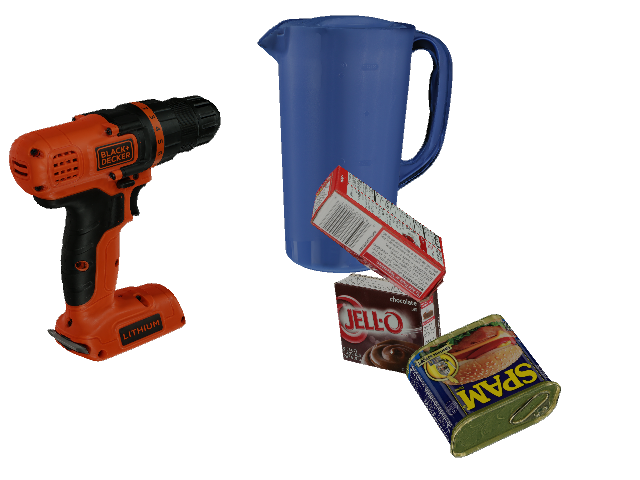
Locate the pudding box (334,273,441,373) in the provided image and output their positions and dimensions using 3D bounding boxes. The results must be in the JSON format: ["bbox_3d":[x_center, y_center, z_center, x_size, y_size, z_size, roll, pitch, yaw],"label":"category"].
[{"bbox_3d":[0.071,0.087,1.114,0.114,0.090,0.039,7,24,37],"label":"pudding box"}]

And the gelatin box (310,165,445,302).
[{"bbox_3d":[0.037,-0.005,0.682,0.089,0.030,0.073,36,15,-7],"label":"gelatin box"}]

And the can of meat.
[{"bbox_3d":[0.133,0.118,0.889,0.102,0.084,0.057,-21,-38,-15],"label":"can of meat"}]

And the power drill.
[{"bbox_3d":[-0.149,-0.014,0.831,0.057,0.188,0.184,18,28,41],"label":"power drill"}]

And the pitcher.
[{"bbox_3d":[0.032,-0.097,1.046,0.149,0.243,0.144,12,19,34],"label":"pitcher"}]
